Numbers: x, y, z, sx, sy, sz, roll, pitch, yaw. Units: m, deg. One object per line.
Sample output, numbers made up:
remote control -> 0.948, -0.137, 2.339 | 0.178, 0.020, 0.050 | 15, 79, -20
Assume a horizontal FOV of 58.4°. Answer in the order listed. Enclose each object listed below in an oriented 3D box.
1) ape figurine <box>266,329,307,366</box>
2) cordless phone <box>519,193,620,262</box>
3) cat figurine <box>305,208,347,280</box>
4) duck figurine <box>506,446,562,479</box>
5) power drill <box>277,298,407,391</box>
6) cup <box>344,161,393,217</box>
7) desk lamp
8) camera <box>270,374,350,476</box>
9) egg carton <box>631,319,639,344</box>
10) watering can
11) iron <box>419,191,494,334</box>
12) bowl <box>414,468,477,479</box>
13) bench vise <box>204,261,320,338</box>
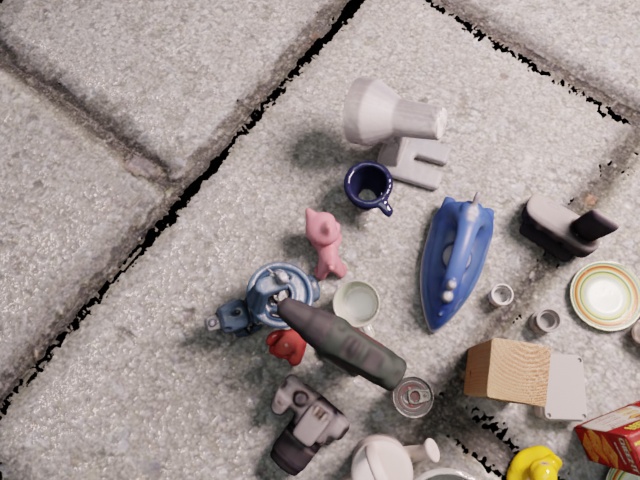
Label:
ape figurine -> -0.060, 0.193, 1.040 | 0.076, 0.092, 0.077 | -30, 76, -4
cordless phone -> 0.443, -0.040, 1.016 | 0.147, 0.185, 0.094 | 31, 80, 11
cat figurine -> 0.010, 0.004, 1.068 | 0.067, 0.118, 0.128 | -11, 76, 1
duck figurine -> 0.366, 0.399, 0.965 | 0.104, 0.086, 0.077 | -44, 77, -7
power drill -> 0.036, 0.178, 0.977 | 0.229, 0.208, 0.076 | 28, 80, 10
cup -> 0.100, -0.084, 1.096 | 0.092, 0.095, 0.117 | -35, 76, -5
desk lamp -> 0.148, -0.200, 1.060 | 0.203, 0.213, 0.118 | 18, 78, 8
camera -> -0.038, 0.328, 1.001 | 0.143, 0.101, 0.137 | 36, 81, 11
egg carton -> 0.635, 0.173, 1.011 | 0.150, 0.069, 0.107 | 35, 81, 11
watering can -> 0.106, 0.371, 0.933 | 0.173, 0.194, 0.101 | -44, 77, -7
iron -> 0.245, 0.039, 1.032 | 0.118, 0.141, 0.258 | 16, 78, 8
bowl -> 0.212, 0.467, 0.964 | 0.167, 0.075, 0.167 | -1, 76, 4
bench vise -> -0.099, 0.116, 0.995 | 0.207, 0.220, 0.121 | -40, 77, -6
